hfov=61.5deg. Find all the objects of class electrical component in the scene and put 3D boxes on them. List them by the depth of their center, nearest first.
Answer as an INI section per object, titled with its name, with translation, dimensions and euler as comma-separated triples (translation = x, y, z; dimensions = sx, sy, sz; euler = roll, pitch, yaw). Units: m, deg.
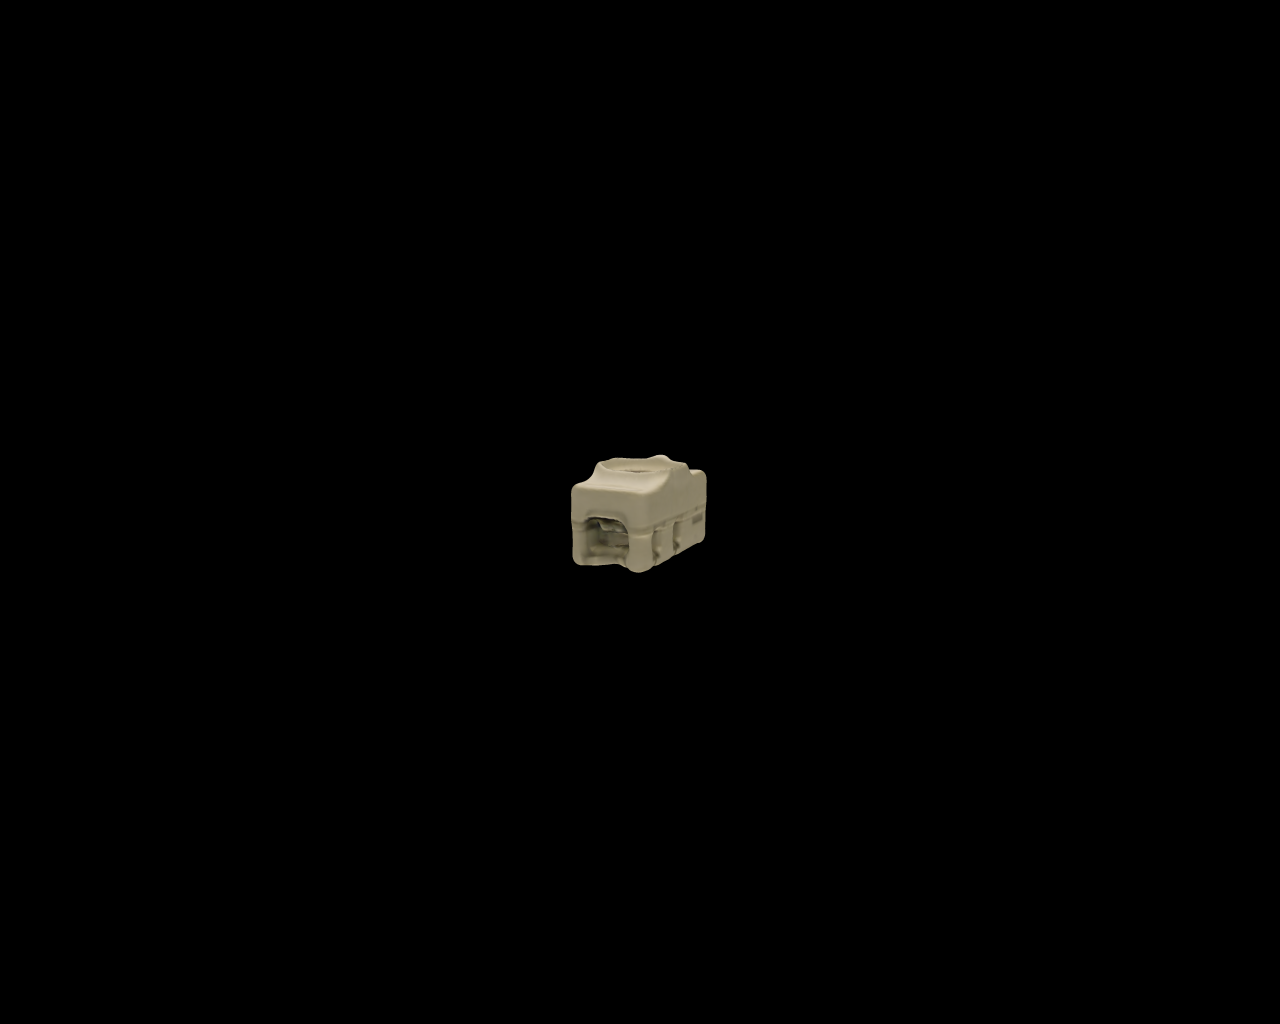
[electrical component]
translation = 0.001, -0.003, 0.650
dimensions = 0.050, 0.055, 0.090
euler = 6, 13, 27
